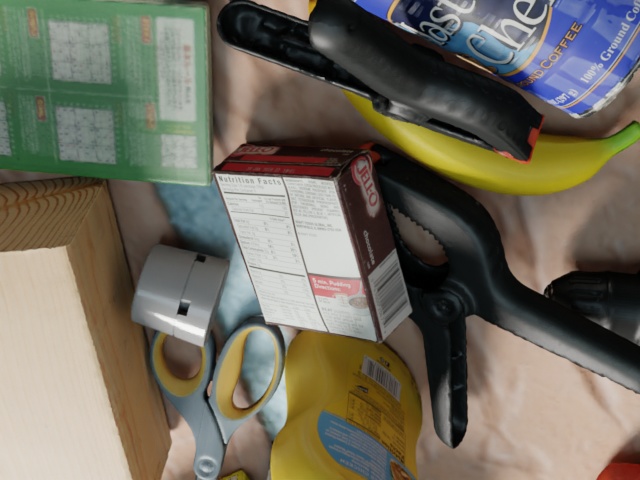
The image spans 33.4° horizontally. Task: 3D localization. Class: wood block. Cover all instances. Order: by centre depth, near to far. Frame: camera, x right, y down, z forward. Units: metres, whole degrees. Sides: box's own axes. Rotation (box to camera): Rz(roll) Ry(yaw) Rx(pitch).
[{"bbox_3d":[-0.162,0.074,0.661,0.091,0.090,0.206,-5,119,8],"label":"wood block"}]

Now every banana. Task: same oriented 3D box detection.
[{"bbox_3d":[0.075,-0.070,0.588,0.197,0.037,0.070,21,102,-9],"label":"banana"}]

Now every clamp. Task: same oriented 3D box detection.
[{"bbox_3d":[0.033,-0.080,0.521,0.171,0.120,0.039,23,95,-37],"label":"clamp"},{"bbox_3d":[0.077,0.037,0.633,0.210,0.036,0.165,47,134,-6],"label":"clamp"}]

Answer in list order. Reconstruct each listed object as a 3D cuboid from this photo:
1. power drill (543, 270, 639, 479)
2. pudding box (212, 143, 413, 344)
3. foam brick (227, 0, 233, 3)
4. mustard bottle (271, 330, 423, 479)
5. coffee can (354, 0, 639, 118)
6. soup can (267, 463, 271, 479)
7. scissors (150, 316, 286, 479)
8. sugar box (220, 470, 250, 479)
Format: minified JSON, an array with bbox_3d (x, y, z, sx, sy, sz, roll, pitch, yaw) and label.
[{"bbox_3d":[0.221,0.103,0.662,0.184,0.057,0.188,6,122,6],"label":"power drill"},{"bbox_3d":[-0.004,0.001,0.613,0.090,0.039,0.113,7,125,37],"label":"pudding box"},{"bbox_3d":[-0.033,-0.166,0.530,0.078,0.051,0.053,-38,110,24],"label":"foam brick"},{"bbox_3d":[0.016,0.131,0.618,0.096,0.191,0.058,41,115,-18],"label":"mustard bottle"},{"bbox_3d":[0.086,-0.134,0.508,0.140,0.102,0.103,25,119,-10],"label":"coffee can"},{"bbox_3d":[-0.008,0.190,0.707,0.068,0.102,0.068,2,120,4],"label":"soup can"},{"bbox_3d":[-0.088,0.133,0.705,0.096,0.016,0.202,26,104,0],"label":"scissors"},{"bbox_3d":[-0.048,0.256,0.783,0.093,0.048,0.176,-26,118,16],"label":"sugar box"}]
